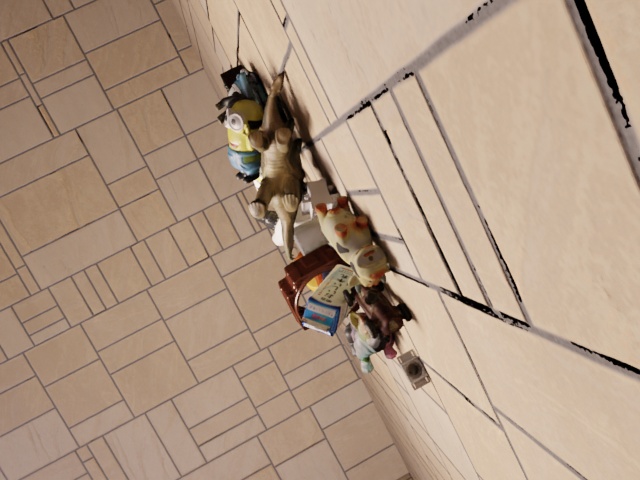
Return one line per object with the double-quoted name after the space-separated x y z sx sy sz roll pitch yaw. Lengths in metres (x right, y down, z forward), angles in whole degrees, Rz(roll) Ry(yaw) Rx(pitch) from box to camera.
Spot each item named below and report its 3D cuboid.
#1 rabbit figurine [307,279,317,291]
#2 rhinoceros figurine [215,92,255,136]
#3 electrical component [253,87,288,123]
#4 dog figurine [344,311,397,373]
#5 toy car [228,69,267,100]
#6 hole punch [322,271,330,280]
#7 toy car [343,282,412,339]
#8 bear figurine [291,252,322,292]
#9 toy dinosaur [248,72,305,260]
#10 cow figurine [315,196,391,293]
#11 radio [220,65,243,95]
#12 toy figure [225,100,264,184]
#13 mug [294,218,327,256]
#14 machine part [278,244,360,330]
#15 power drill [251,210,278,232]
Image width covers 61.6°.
0.037 0.146 1.807 0.162 0.122 0.173 48 -179 32 "rabbit figurine"
-0.184 -0.294 1.287 0.073 0.112 0.190 62 177 -38 "rhinoceros figurine"
-0.107 -0.294 1.213 0.075 0.048 0.119 -108 -4 -59 "electrical component"
0.119 0.214 1.342 0.192 0.108 0.219 -120 10 -46 "dog figurine"
-0.187 -0.358 1.402 0.161 0.103 0.109 63 173 -24 "toy car"
0.048 0.109 1.543 0.116 0.092 0.142 62 179 44 "hole punch"
0.110 0.128 1.098 0.053 0.089 0.202 65 175 -27 "toy car"
-0.027 0.086 1.667 0.196 0.120 0.131 -19 -78 -85 "bear figurine"
-0.080 -0.126 1.163 0.199 0.105 0.470 -72 -13 -59 "toy dinosaur"
0.063 0.013 1.010 0.195 0.085 0.127 51 161 52 "cow figurine"
-0.216 -0.397 1.598 0.131 0.073 0.229 59 172 28 "radio"
-0.162 -0.218 1.179 0.082 0.089 0.179 14 130 22 "toy figure"
-0.008 -0.005 1.409 0.109 0.107 0.081 62 176 -30 "mug"
0.009 0.128 1.399 0.087 0.201 0.201 51 167 52 "machine part"
-0.115 -0.066 1.802 0.232 0.086 0.207 24 -175 -4 "power drill"
